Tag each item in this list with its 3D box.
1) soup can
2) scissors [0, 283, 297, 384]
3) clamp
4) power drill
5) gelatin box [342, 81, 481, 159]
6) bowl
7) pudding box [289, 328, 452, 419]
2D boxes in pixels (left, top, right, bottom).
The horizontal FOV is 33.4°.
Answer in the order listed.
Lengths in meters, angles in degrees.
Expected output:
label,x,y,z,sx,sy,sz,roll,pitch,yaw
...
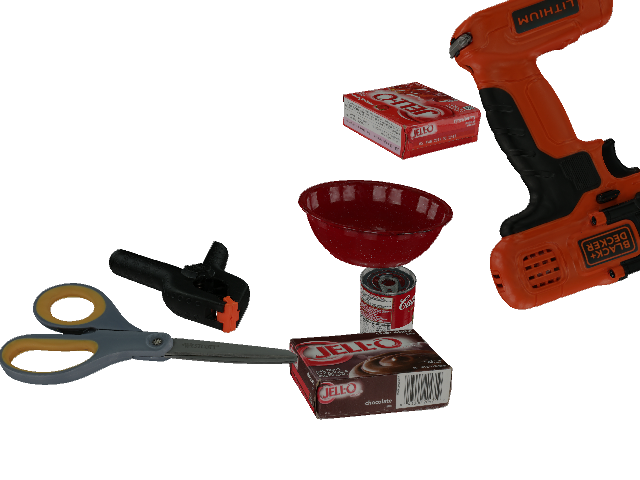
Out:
label,x,y,z,sx,sy,sz,roll,pitch,yaw
soup can,0.080,0.089,1.306,0.068,0.102,0.068,1,30,-1
scissors,-0.120,0.060,0.743,0.201,0.016,0.096,-7,43,-3
clamp,-0.109,0.038,0.998,0.120,0.039,0.172,-16,30,-33
power drill,0.173,-0.068,0.663,0.184,0.187,0.057,-19,-2,-6
gelatin box,0.071,-0.097,0.845,0.073,0.030,0.089,-14,29,-27
bowl,0.056,-0.013,1.119,0.162,0.055,0.162,4,21,-2
pudding box,0.038,0.106,0.863,0.113,0.039,0.090,-1,17,-15
